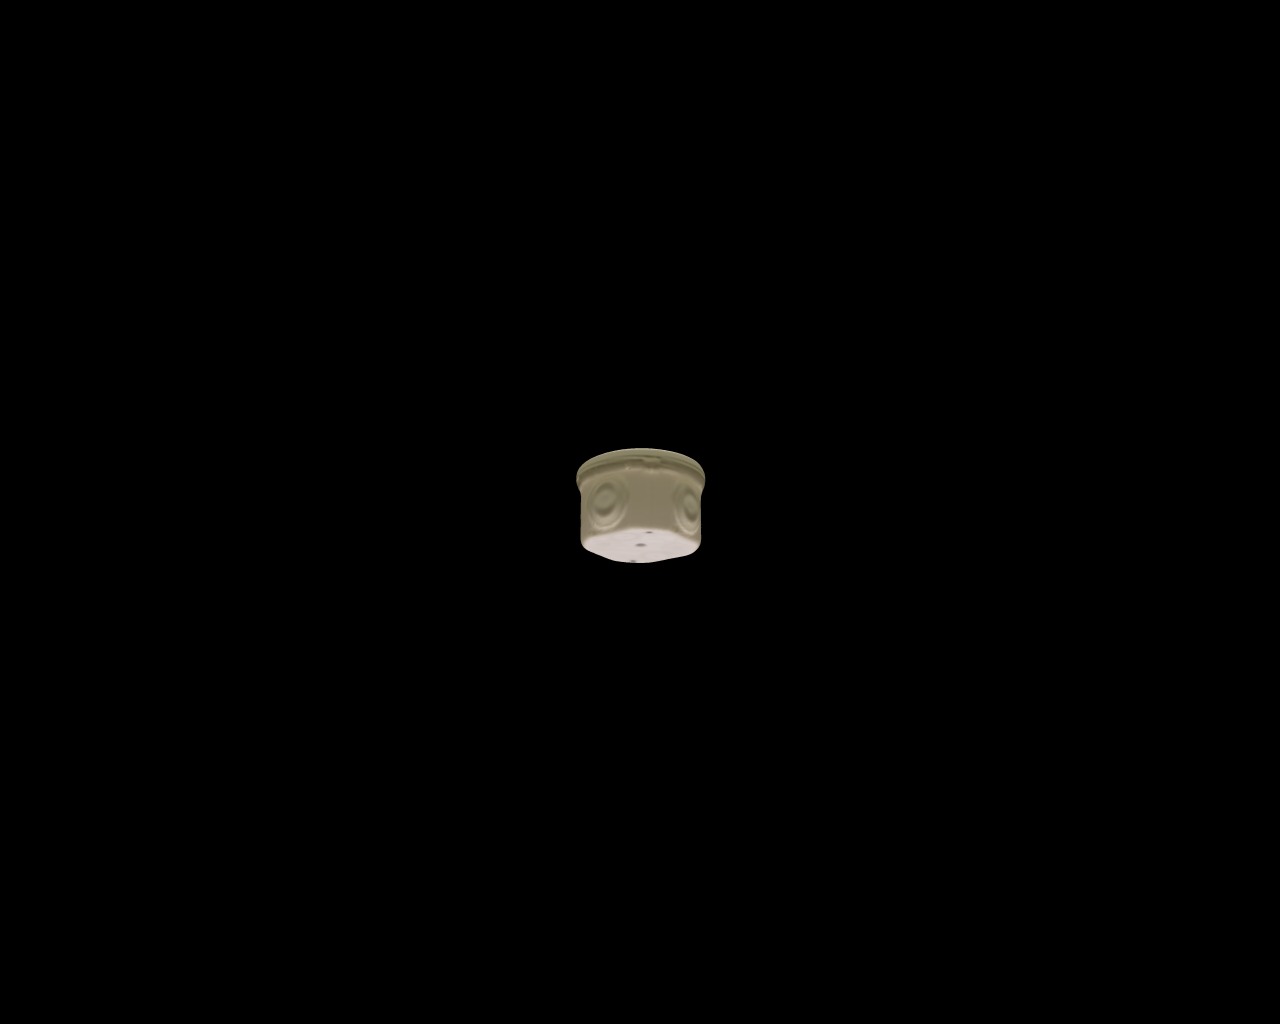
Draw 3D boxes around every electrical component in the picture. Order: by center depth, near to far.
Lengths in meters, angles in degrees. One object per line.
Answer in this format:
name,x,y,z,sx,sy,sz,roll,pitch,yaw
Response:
electrical component,0.001,-0.003,0.650,0.080,0.051,0.080,0,-20,0
